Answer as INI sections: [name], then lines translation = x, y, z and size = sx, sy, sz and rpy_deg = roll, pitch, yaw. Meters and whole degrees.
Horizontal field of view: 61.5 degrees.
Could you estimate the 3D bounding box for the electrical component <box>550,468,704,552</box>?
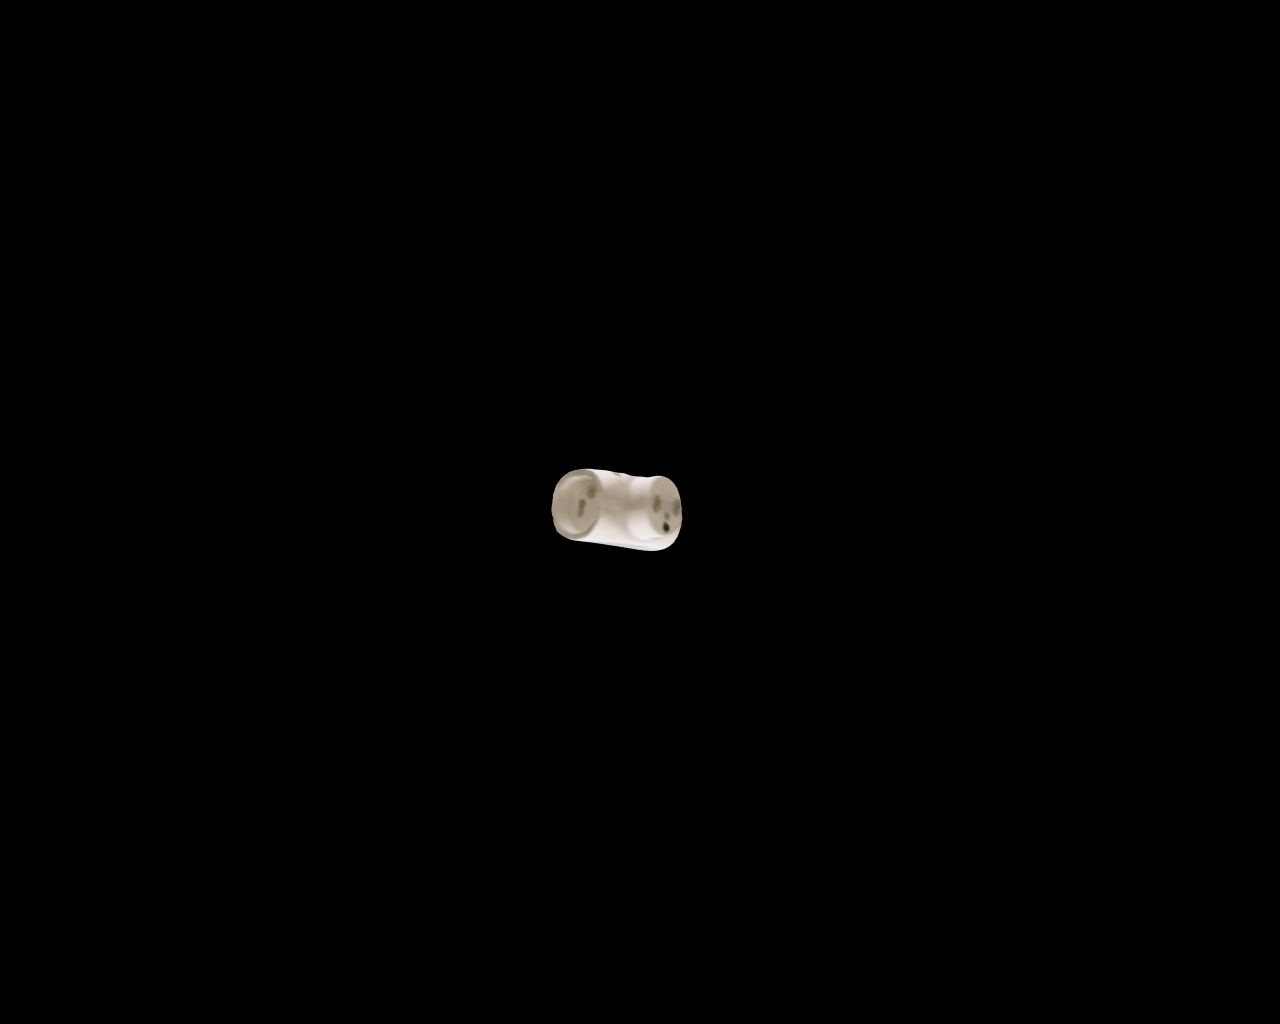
[electrical component]
translation = 0.001, -0.003, 0.650
size = 0.079, 0.044, 0.077
rpy_deg = -7, -11, 39
